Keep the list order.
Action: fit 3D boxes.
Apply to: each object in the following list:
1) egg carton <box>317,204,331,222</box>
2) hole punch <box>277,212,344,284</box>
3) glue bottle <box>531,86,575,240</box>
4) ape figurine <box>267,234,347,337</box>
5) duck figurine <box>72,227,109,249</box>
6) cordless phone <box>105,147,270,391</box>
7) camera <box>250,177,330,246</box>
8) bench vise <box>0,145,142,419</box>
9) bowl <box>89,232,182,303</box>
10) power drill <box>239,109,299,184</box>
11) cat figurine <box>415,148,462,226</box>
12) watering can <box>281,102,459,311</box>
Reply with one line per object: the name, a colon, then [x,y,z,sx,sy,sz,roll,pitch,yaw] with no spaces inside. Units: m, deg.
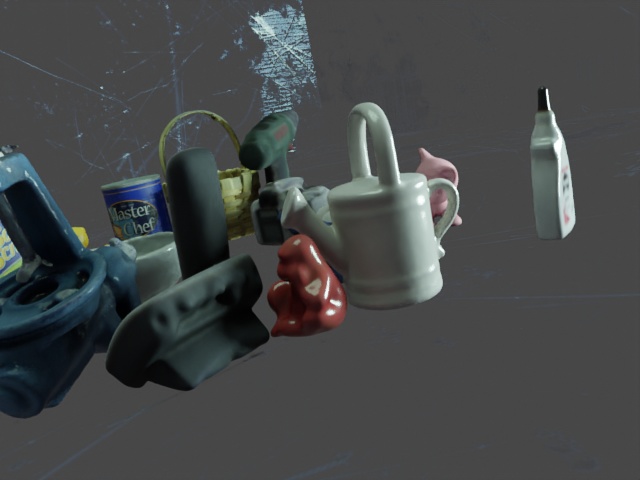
egg carton: [0.066,-0.023,0.784,0.150,0.069,0.107,-13,13,-7]
hole punch: [0.006,0.002,0.674,0.101,0.091,0.108,-14,13,-12]
glue bottle: [0.267,-0.091,0.669,0.037,0.173,0.078,-3,15,32]
ape figurine: [-0.015,0.040,0.524,0.076,0.092,0.077,-15,13,-17]
duck figurine: [-0.405,0.019,0.969,0.105,0.086,0.077,-14,13,-14]
cordless phone: [-0.123,0.021,0.490,0.093,0.185,0.148,-4,15,30]
camera: [-0.024,-0.056,0.935,0.142,0.101,0.137,-1,16,39]
bench vise: [-0.248,0.020,0.521,0.121,0.220,0.207,-12,13,-3]
bowl: [-0.243,0.046,0.737,0.167,0.075,0.167,-11,13,3]
power drill: [-0.072,-0.128,1.048,0.075,0.208,0.230,-7,13,18]
cat figurine: [0.164,-0.078,0.828,0.067,0.118,0.128,-10,13,4]
watering can: [0.051,-0.035,0.564,0.173,0.194,0.100,-19,15,-31]
